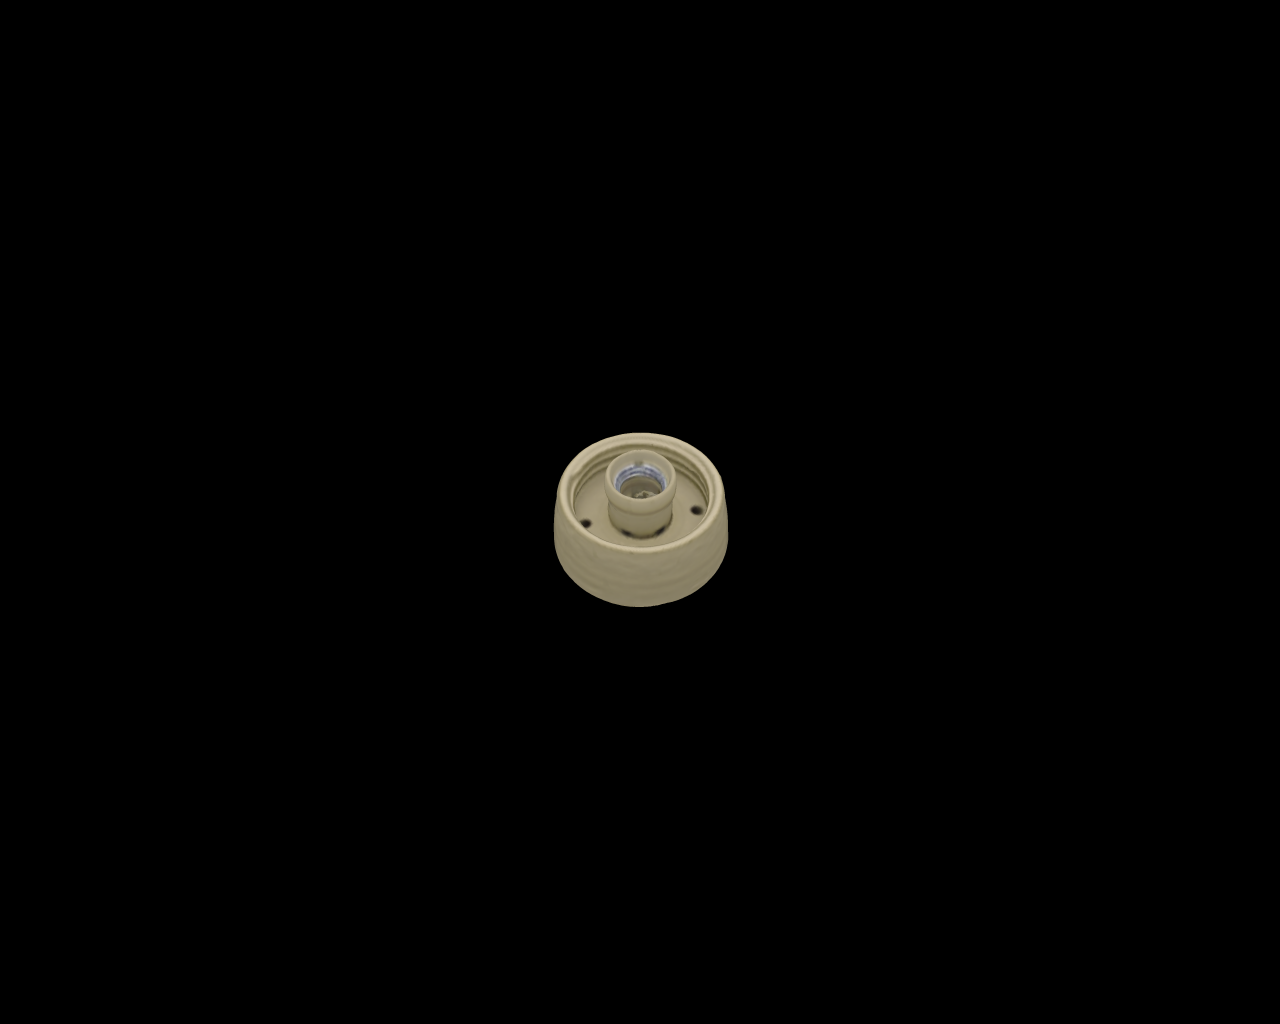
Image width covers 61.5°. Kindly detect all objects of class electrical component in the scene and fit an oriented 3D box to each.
[{"bbox_3d":[0.001,-0.003,0.650,0.108,0.108,0.060,0,-41,0],"label":"electrical component"}]
